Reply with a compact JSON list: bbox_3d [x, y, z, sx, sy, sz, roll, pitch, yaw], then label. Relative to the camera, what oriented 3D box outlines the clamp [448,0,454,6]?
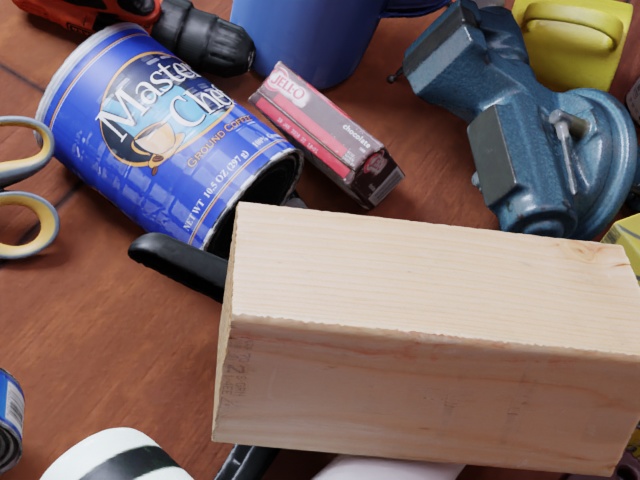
[{"bbox_3d":[0.115,-0.276,0.957,0.120,0.039,0.171,-13,65,-20],"label":"clamp"}]

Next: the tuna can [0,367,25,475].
[{"bbox_3d":[-0.195,0.093,0.545,0.086,0.086,0.034,5,52,-15],"label":"tuna can"}]

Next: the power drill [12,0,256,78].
[{"bbox_3d":[-0.129,-0.169,0.708,0.184,0.188,0.057,18,80,-3],"label":"power drill"}]

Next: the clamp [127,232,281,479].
[{"bbox_3d":[-0.008,0.070,0.639,0.209,0.036,0.164,-6,85,-35],"label":"clamp"}]

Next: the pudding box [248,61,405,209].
[{"bbox_3d":[0.007,-0.067,0.720,0.090,0.113,0.039,42,91,13],"label":"pudding box"}]

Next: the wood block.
[{"bbox_3d":[0.053,0.052,0.545,0.206,0.090,0.091,6,37,-7],"label":"wood block"}]

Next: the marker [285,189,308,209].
[{"bbox_3d":[-0.005,0.001,0.720,0.020,0.020,0.121,-17,61,-28],"label":"marker"}]

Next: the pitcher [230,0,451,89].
[{"bbox_3d":[0.020,-0.217,0.748,0.144,0.243,0.149,-6,57,-23],"label":"pitcher"}]

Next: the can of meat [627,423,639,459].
[{"bbox_3d":[0.214,0.107,0.670,0.102,0.084,0.057,6,53,-14],"label":"can of meat"}]

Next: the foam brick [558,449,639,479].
[{"bbox_3d":[0.159,0.163,0.631,0.053,0.051,0.078,42,53,14],"label":"foam brick"}]

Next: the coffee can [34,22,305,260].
[{"bbox_3d":[-0.095,-0.057,0.680,0.140,0.103,0.102,38,52,11],"label":"coffee can"}]

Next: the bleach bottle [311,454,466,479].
[{"bbox_3d":[0.044,0.125,0.588,0.068,0.103,0.250,44,53,9],"label":"bleach bottle"}]

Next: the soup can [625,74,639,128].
[{"bbox_3d":[0.303,-0.137,0.873,0.068,0.102,0.068,9,52,-12],"label":"soup can"}]

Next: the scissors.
[{"bbox_3d":[-0.247,-0.009,0.641,0.201,0.016,0.096,-26,107,-5],"label":"scissors"}]
